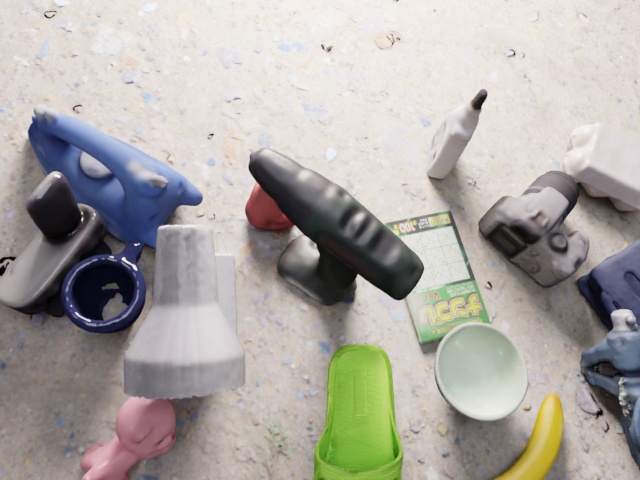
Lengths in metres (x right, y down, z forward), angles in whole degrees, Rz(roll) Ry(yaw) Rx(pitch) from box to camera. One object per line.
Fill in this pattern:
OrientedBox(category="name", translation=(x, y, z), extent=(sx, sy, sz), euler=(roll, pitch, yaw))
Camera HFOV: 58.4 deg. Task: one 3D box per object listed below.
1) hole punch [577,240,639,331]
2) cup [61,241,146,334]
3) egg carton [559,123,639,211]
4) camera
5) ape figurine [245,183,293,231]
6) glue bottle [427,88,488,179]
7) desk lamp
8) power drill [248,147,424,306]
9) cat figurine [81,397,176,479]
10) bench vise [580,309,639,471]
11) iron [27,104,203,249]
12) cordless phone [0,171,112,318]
OrientedBox(category="hole punch", translation=(0.439, 0.068, 0.803), extent=(0.101, 0.091, 0.108), euler=(-29, 77, -18))
OrientedBox(category="cup", translation=(-0.244, 0.062, 0.686), extent=(0.091, 0.095, 0.118), euler=(26, 68, 1))
OrientedBox(category="egg carton", translation=(0.447, -0.112, 0.884), extent=(0.150, 0.069, 0.107), euler=(26, 68, 1))
OrientedBox(category="camera", translation=(0.326, -0.030, 0.815), extent=(0.143, 0.100, 0.137), euler=(43, 69, 8))
OrientedBox(category="ape figurine", translation=(-0.063, -0.056, 0.763), extent=(0.076, 0.092, 0.078), euler=(-18, 73, -15))
OrientedBox(category="glue bottle", translation=(0.194, -0.155, 0.800), extent=(0.037, 0.173, 0.078), euler=(14, 68, -4))
OrientedBox(category="desk lamp", translation=(-0.145, 0.080, 0.632), extent=(0.118, 0.213, 0.203), euler=(-1, 70, -10))
OrientedBox(category="power drill", translation=(0.006, 0.002, 0.690), extent=(0.229, 0.208, 0.076), euler=(32, 68, 3))
OrientedBox(category="cat figurine", translation=(-0.204, 0.217, 0.622), extent=(0.067, 0.117, 0.128), euler=(44, 69, 8))
OrientedBox(category="bench vise", translation=(0.413, 0.185, 0.685), extent=(0.122, 0.219, 0.207), euler=(-32, 78, -19))
OrientedBox(category="iron", translation=(-0.280, -0.102, 0.716), extent=(0.258, 0.141, 0.119), euler=(32, 68, 3))
OrientedBox(category="cordless phone", translation=(-0.317, 0.003, 0.647), extent=(0.094, 0.185, 0.148), euler=(27, 68, 1))
